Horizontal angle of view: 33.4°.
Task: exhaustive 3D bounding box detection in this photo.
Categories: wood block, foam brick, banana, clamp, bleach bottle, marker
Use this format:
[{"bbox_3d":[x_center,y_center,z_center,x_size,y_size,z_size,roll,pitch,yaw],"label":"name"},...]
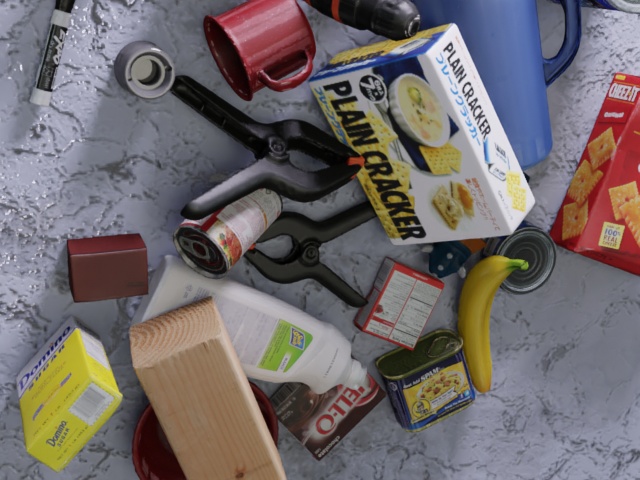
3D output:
[{"bbox_3d":[-0.109,0.174,1.070,0.091,0.090,0.206,-21,115,-3],"label":"wood block"},{"bbox_3d":[-0.216,0.028,1.085,0.078,0.051,0.053,-5,110,-18],"label":"foam brick"},{"bbox_3d":[0.188,0.088,1.234,0.037,0.070,0.198,-12,130,-25],"label":"banana"},{"bbox_3d":[-0.008,0.001,1.160,0.171,0.039,0.120,15,90,-26],"label":"clamp"},{"bbox_3d":[-0.068,0.108,1.135,0.250,0.068,0.102,25,97,-16],"label":"bleach bottle"},{"bbox_3d":[-0.056,-0.093,1.079,0.209,0.036,0.164,-1,62,-28],"label":"clamp"},{"bbox_3d":[-0.255,-0.189,1.025,0.020,0.020,0.121,13,100,-23],"label":"marker"}]

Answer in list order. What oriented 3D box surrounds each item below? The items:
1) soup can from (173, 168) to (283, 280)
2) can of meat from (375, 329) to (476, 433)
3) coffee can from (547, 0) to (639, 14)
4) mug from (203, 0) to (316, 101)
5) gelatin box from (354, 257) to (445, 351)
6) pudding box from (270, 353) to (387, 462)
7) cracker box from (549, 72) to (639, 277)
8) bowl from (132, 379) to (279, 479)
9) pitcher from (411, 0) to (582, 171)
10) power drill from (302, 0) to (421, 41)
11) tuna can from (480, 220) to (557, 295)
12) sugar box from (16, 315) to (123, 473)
[{"bbox_3d":[-0.092,-0.018,1.085,0.102,0.069,0.068,-50,119,-35],"label":"soup can"},{"bbox_3d":[0.126,0.165,1.244,0.102,0.057,0.084,-24,114,-11],"label":"can of meat"},{"bbox_3d":[0.298,-0.295,1.123,0.102,0.140,0.103,-5,107,-18],"label":"coffee can"},{"bbox_3d":[-0.051,-0.189,1.049,0.081,0.117,0.093,-30,144,-15],"label":"mug"},{"bbox_3d":[0.090,0.073,1.220,0.073,0.030,0.089,23,97,-25],"label":"gelatin box"},{"bbox_3d":[0.007,0.181,1.216,0.113,0.039,0.090,-43,114,-4],"label":"pudding box"},{"bbox_3d":[0.387,-0.067,1.260,0.164,0.072,0.214,19,98,-24],"label":"cracker box"},{"bbox_3d":[-0.130,0.210,1.167,0.162,0.055,0.162,-5,107,-18],"label":"bowl"},{"bbox_3d":[0.183,-0.195,1.117,0.144,0.149,0.243,-32,119,-31],"label":"pitcher"},{"bbox_3d":[0.060,-0.293,1.032,0.187,0.185,0.057,-55,151,-6],"label":"power drill"},{"bbox_3d":[0.233,0.021,1.252,0.086,0.034,0.086,-5,107,-18],"label":"tuna can"},{"bbox_3d":[-0.248,0.144,1.039,0.093,0.176,0.048,-48,116,-2],"label":"sugar box"}]
